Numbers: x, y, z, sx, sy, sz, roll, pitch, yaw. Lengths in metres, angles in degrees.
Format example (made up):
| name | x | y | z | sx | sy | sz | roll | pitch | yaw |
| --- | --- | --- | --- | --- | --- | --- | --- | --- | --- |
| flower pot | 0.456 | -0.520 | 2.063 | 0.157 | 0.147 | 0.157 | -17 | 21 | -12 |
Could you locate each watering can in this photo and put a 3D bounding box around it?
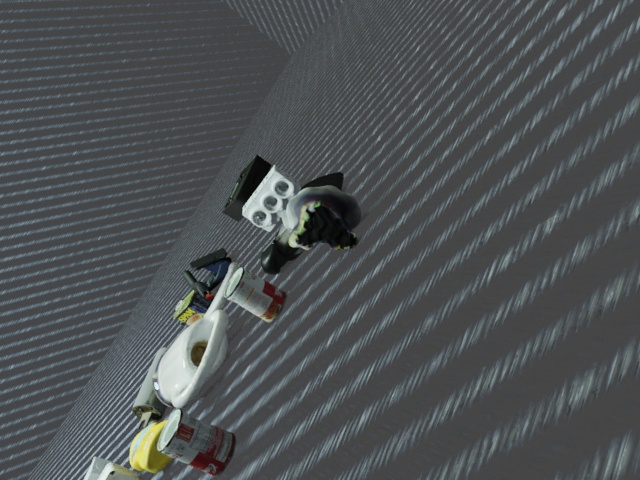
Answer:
| name | x | y | z | sx | sy | sz | roll | pitch | yaw |
| --- | --- | --- | --- | --- | --- | --- | --- | --- | --- |
| watering can | -0.260 | 0.220 | 1.132 | 0.220 | 0.103 | 0.356 | -43 | 23 | 34 |

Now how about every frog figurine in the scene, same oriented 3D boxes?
| name | x | y | z | sx | sy | sz | roll | pitch | yaw |
| --- | --- | --- | --- | --- | --- | --- | --- | --- | --- |
| frog figurine | 0.003 | -0.047 | 0.925 | 0.137 | 0.121 | 0.161 | -19 | 16 | 6 |
